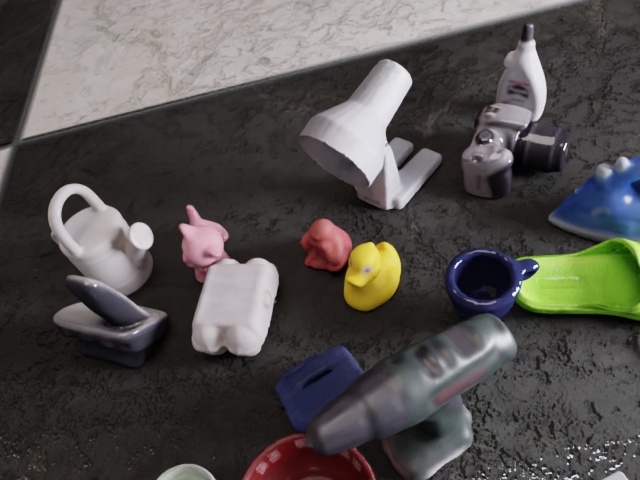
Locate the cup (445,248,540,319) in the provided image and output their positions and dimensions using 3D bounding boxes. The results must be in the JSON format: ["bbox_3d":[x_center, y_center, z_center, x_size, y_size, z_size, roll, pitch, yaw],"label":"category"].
[{"bbox_3d":[0.218,0.066,0.729,0.117,0.095,0.091,-18,51,0],"label":"cup"}]

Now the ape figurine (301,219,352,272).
[{"bbox_3d":[0.008,0.003,0.832,0.076,0.092,0.077,-27,52,-7],"label":"ape figurine"}]

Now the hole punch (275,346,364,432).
[{"bbox_3d":[0.002,0.184,0.695,0.109,0.091,0.100,-30,52,-10],"label":"hole punch"}]

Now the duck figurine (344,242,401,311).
[{"bbox_3d":[0.069,0.037,0.795,0.077,0.086,0.105,23,62,28],"label":"duck figurine"}]

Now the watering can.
[{"bbox_3d":[-0.328,-0.005,0.856,0.172,0.194,0.101,-13,51,5],"label":"watering can"}]

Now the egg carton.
[{"bbox_3d":[-0.117,0.093,0.808,0.107,0.069,0.150,-1,53,13],"label":"egg carton"}]

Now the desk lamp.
[{"bbox_3d":[0.079,-0.143,0.848,0.117,0.214,0.203,29,65,31],"label":"desk lamp"}]

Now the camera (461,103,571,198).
[{"bbox_3d":[0.298,-0.140,0.864,0.136,0.101,0.143,16,59,24],"label":"camera"}]

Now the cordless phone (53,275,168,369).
[{"bbox_3d":[-0.308,0.090,0.784,0.147,0.185,0.094,5,55,18],"label":"cordless phone"}]

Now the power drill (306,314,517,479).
[{"bbox_3d":[0.102,0.178,0.600,0.230,0.209,0.075,-33,52,-12],"label":"power drill"}]

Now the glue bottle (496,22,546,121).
[{"bbox_3d":[0.322,-0.268,0.909,0.078,0.173,0.037,18,59,25],"label":"glue bottle"}]

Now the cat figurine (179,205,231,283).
[{"bbox_3d":[-0.178,0.001,0.863,0.067,0.118,0.127,-22,51,-3],"label":"cat figurine"}]

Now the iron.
[{"bbox_3d":[0.442,-0.068,0.747,0.257,0.142,0.118,-1,53,13],"label":"iron"}]
